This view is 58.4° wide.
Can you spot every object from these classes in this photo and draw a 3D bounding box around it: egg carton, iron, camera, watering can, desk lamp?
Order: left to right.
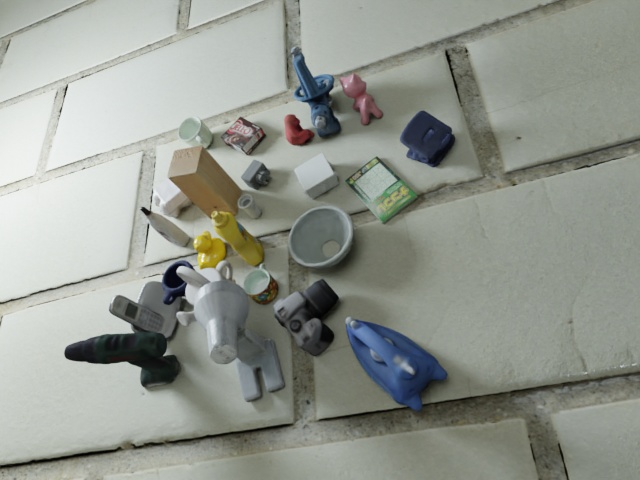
[{"bbox_3d":[-0.408,-0.138,1.655,0.150,0.070,0.107,-43,53,-4],"label":"egg carton"},{"bbox_3d":[-0.268,0.124,1.351,0.100,0.195,0.173,-3,60,24],"label":"watering can"},{"bbox_3d":[-0.180,0.216,1.241,0.118,0.214,0.203,-27,53,8],"label":"desk lamp"},{"bbox_3d":[-0.021,0.158,1.274,0.137,0.101,0.142,-41,53,-3],"label":"camera"},{"bbox_3d":[0.120,0.217,1.146,0.257,0.142,0.119,35,79,36],"label":"iron"}]

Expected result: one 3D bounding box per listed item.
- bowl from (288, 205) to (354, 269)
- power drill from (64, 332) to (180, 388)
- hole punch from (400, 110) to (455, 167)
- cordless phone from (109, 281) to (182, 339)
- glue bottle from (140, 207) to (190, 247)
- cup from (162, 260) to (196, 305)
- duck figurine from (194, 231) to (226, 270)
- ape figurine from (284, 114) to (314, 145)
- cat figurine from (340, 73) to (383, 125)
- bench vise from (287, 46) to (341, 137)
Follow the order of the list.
[{"bbox_3d":[0.013,0.005,1.368,0.167,0.075,0.167,-12,57,19],"label":"bowl"},{"bbox_3d":[-0.437,0.275,1.328,0.229,0.209,0.075,-14,56,17],"label":"power drill"},{"bbox_3d":[0.263,-0.249,1.396,0.100,0.091,0.109,28,75,35],"label":"hole punch"},{"bbox_3d":[-0.432,0.157,1.413,0.094,0.186,0.147,-6,59,22],"label":"cordless phone"},{"bbox_3d":[-0.427,-0.042,1.539,0.077,0.174,0.037,12,67,31],"label":"glue bottle"},{"bbox_3d":[-0.343,0.123,1.449,0.091,0.095,0.118,12,67,30],"label":"cup"},{"bbox_3d":[-0.298,0.026,1.493,0.077,0.086,0.104,-3,60,24],"label":"duck figurine"},{"bbox_3d":[-0.069,-0.312,1.589,0.076,0.092,0.077,-28,53,7],"label":"ape figurine"},{"bbox_3d":[0.105,-0.393,1.541,0.067,0.118,0.127,-31,53,5],"label":"cat figurine"},{"bbox_3d":[-0.009,-0.402,1.534,0.121,0.220,0.207,-33,53,4],"label":"bench vise"}]
